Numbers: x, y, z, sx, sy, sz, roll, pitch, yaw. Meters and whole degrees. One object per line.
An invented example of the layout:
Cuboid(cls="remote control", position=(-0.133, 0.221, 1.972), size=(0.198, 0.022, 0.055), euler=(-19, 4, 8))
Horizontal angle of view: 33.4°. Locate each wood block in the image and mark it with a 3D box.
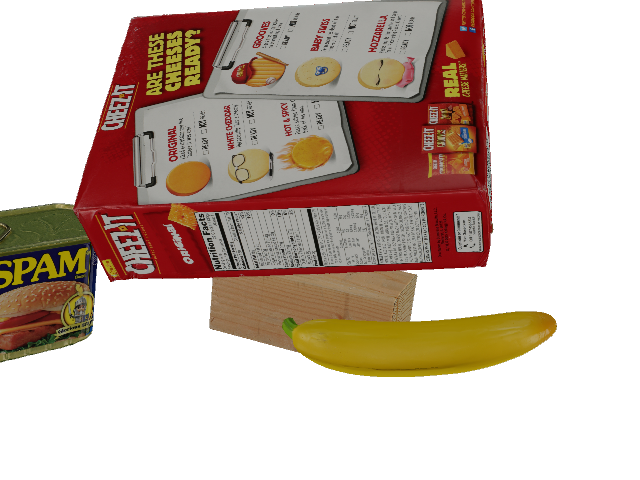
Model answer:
Cuboid(cls="wood block", position=(-0.009, 0.068, 1.178), size=(0.206, 0.091, 0.090), euler=(14, 22, 17))

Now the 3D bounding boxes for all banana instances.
Cuboid(cls="banana", position=(0.064, 0.067, 0.740), size=(0.198, 0.037, 0.069), euler=(0, 29, 10))

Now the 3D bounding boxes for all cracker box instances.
Cuboid(cls="cracker box", position=(-0.012, -0.059, 0.605), size=(0.214, 0.164, 0.072), euler=(-3, -42, 10))

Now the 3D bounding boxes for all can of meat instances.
Cuboid(cls="can of meat", position=(-0.198, 0.028, 0.708), size=(0.101, 0.084, 0.058), euler=(-11, 29, -40))
